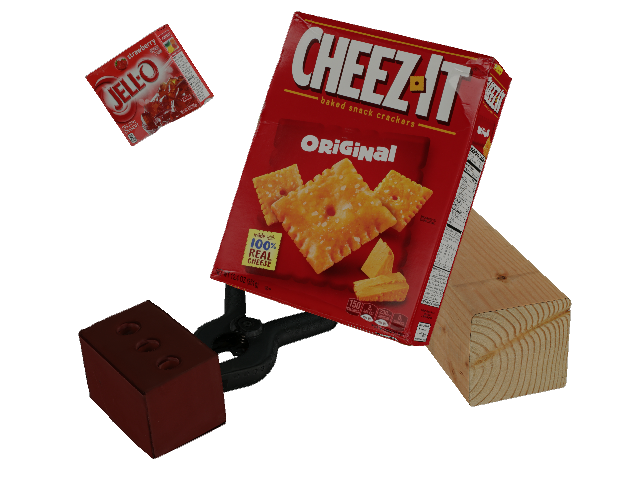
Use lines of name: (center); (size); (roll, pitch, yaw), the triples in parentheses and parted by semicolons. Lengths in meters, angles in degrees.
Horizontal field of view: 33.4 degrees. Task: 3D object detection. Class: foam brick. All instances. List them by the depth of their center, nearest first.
foam brick: (-0.101, 0.082, 0.637); (0.052, 0.051, 0.078); (-24, 38, -33)

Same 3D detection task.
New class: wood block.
wood block: (0.136, 0.051, 0.969); (0.090, 0.090, 0.206); (-9, 26, -13)

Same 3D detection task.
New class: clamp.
clamp: (-0.075, 0.083, 0.996); (0.120, 0.039, 0.171); (22, 34, 28)

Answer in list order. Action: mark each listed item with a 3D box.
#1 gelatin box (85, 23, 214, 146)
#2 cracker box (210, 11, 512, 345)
gelatin box: (-0.147, -0.132, 0.913); (0.089, 0.073, 0.030); (-23, 16, 32)
cracker box: (0.029, -0.047, 0.795); (0.164, 0.214, 0.072); (17, 0, 21)
